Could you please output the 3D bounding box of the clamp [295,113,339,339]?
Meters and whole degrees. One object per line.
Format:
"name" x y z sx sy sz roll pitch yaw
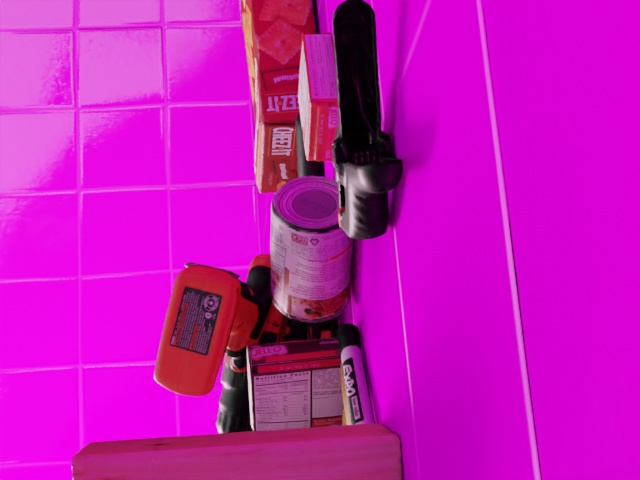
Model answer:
"clamp" -0.007 0.001 1.026 0.164 0.036 0.210 107 157 -74

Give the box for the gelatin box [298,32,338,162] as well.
"gelatin box" 0.000 -0.124 0.928 0.073 0.030 0.089 95 170 -51

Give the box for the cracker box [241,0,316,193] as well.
"cracker box" -0.042 -0.178 1.121 0.164 0.072 0.214 99 167 -67

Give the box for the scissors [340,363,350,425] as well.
"scissors" 0.033 0.191 0.827 0.096 0.016 0.202 93 173 -59

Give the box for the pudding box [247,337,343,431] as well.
"pudding box" -0.016 0.134 0.920 0.039 0.090 0.113 -99 8 -48

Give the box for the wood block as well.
"wood block" -0.053 0.176 0.708 0.091 0.206 0.090 133 134 -84

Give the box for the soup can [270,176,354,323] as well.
"soup can" -0.006 0.008 0.863 0.068 0.068 0.102 -99 8 -48

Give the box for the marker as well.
"marker" 0.028 0.109 0.815 0.121 0.020 0.020 -98 7 -49

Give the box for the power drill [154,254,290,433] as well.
"power drill" -0.081 0.097 0.943 0.187 0.057 0.184 21 -100 -74

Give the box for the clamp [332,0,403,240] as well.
"clamp" 0.027 -0.044 0.638 0.171 0.039 0.120 84 -176 -55
